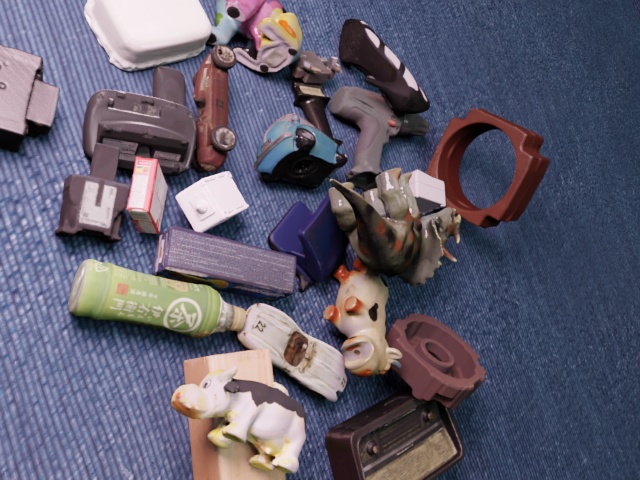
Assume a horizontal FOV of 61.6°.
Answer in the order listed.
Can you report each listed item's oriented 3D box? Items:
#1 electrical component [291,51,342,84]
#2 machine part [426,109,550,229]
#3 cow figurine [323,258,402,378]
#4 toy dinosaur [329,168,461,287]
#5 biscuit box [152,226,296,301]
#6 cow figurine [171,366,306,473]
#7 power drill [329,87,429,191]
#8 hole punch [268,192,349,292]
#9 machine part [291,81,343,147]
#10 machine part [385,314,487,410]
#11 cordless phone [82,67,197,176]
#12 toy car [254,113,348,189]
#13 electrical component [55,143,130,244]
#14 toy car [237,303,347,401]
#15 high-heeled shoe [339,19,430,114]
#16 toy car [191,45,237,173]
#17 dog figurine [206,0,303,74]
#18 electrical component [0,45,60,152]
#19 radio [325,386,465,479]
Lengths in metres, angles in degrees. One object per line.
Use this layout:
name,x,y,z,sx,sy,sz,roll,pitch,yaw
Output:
electrical component,-0.009,-0.312,0.963,0.102,0.045,0.078,-6,59,-39
machine part,0.326,-0.140,1.058,0.087,0.201,0.201,-2,121,-43
cow figurine,0.071,0.132,0.855,0.127,0.085,0.195,42,35,-25
toy dinosaur,0.113,-0.006,0.857,0.404,0.131,0.192,-12,80,-61
biscuit box,-0.131,0.038,0.767,0.202,0.059,0.063,16,66,-32
cow figurine,-0.087,0.194,0.627,0.167,0.068,0.098,42,50,-23
power drill,0.122,-0.181,1.015,0.232,0.086,0.207,19,68,-29
hole punch,-0.002,-0.003,0.862,0.115,0.092,0.142,49,49,-19
machine part,-0.003,-0.222,0.957,0.084,0.039,0.139,-8,71,-47
machine part,0.190,0.200,0.905,0.179,0.056,0.179,23,26,-12
cordless phone,-0.247,-0.185,0.749,0.146,0.088,0.184,6,57,-26
toy car,-0.035,-0.153,0.876,0.161,0.109,0.103,7,54,-45
electrical component,-0.283,-0.059,0.676,0.075,0.048,0.119,8,81,-35
toy car,-0.035,0.169,0.800,0.201,0.056,0.073,38,56,-21
high-heeled shoe,0.124,-0.336,1.028,0.145,0.086,0.249,12,47,-28
toy car,-0.163,-0.197,0.798,0.053,0.089,0.202,7,71,-31
dog figurine,-0.105,-0.411,0.902,0.191,0.108,0.219,24,60,-28
electrical component,-0.389,-0.174,0.641,0.134,0.058,0.115,13,70,-33
radio,0.122,0.326,0.857,0.229,0.073,0.131,-13,84,-40
